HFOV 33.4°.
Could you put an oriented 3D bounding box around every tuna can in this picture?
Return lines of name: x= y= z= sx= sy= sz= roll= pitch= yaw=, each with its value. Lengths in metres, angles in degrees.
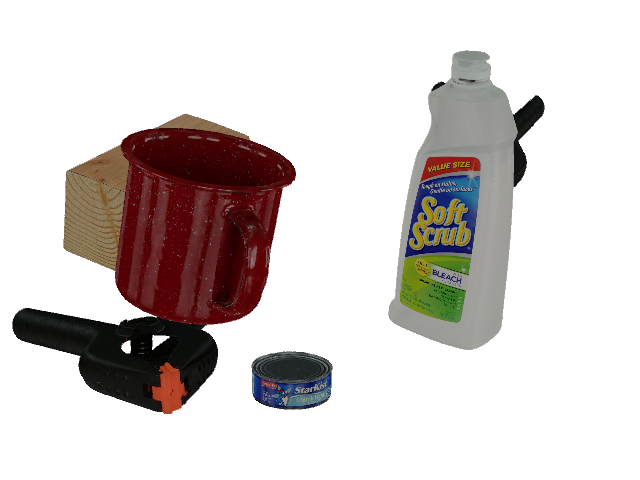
tuna can: x=-0.030 y=0.148 z=1.129 sx=0.086 sy=0.034 sz=0.086 roll=1 pitch=14 yaw=0

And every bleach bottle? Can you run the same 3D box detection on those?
bleach bottle: x=0.113 y=-0.036 z=0.901 sx=0.103 sy=0.251 sz=0.067 roll=20 pitch=33 yaw=35

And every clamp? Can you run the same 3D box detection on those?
clamp: x=0.161 y=-0.104 z=1.091 sx=0.120 sy=0.039 sz=0.171 roll=10 pitch=44 yaw=11
clamp: x=-0.120 y=0.073 z=0.769 sx=0.164 sy=0.036 sz=0.210 roll=-9 pitch=15 yaw=-25

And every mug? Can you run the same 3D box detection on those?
mug: x=-0.059 y=-0.003 z=0.566 sx=0.093 sy=0.081 sz=0.117 roll=-4 pitch=26 yaw=-34

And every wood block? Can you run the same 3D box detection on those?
wood block: x=-0.167 y=-0.053 z=1.116 sx=0.090 sy=0.091 sz=0.205 roll=21 pitch=30 yaw=19
